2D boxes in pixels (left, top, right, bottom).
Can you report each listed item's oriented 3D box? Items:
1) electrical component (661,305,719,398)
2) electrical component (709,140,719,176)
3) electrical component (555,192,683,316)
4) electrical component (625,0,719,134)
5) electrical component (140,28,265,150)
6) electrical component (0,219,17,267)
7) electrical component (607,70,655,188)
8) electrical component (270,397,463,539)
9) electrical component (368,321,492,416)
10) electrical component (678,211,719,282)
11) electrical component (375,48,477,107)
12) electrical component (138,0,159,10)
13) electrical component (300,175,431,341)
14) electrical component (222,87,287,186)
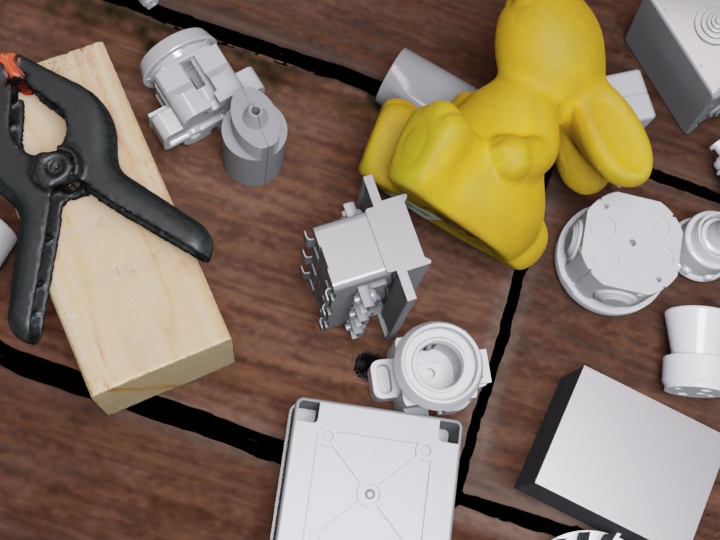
[{"bbox_3d":[0.229,0.056,0.731,0.045,0.045,0.055,9,75,-5],"label":"electrical component"},{"bbox_3d":[0.279,-0.060,0.771,0.040,0.040,0.078,-33,81,-14],"label":"electrical component"},{"bbox_3d":[0.179,-0.012,0.740,0.080,0.051,0.080,2,75,-6],"label":"electrical component"},{"bbox_3d":[0.238,-0.156,0.763,0.048,0.099,0.099,-29,80,-1],"label":"electrical component"},{"bbox_3d":[-0.113,-0.126,0.733,0.078,0.058,0.057,-31,83,-14],"label":"electrical component"},{"bbox_3d":[-0.254,-0.015,0.687,0.055,0.055,0.047,31,70,2],"label":"electrical component"},{"bbox_3d":[0.164,-0.091,0.762,0.083,0.047,0.075,-13,77,-10],"label":"electrical component"},{"bbox_3d":[0.003,0.142,0.674,0.109,0.056,0.108,9,74,-4],"label":"electrical component"},{"bbox_3d":[0.048,0.065,0.700,0.078,0.057,0.058,-6,76,-9],"label":"electrical component"},{"bbox_3d":[0.246,-0.021,0.745,0.048,0.062,0.048,2,75,-7],"label":"electrical component"},{"bbox_3d":[0.045,-0.103,0.752,0.077,0.044,0.079,30,74,2],"label":"electrical component"},{"bbox_3d":[-0.143,-0.236,0.756,0.096,0.061,0.061,-37,82,-15],"label":"electrical component"},{"bbox_3d":[0.000,0.000,0.678,0.063,0.121,0.078,-17,77,-9],"label":"electrical component"},{"bbox_3d":[-0.070,-0.090,0.715,0.043,0.081,0.043,2,75,-7],"label":"electrical component"}]
